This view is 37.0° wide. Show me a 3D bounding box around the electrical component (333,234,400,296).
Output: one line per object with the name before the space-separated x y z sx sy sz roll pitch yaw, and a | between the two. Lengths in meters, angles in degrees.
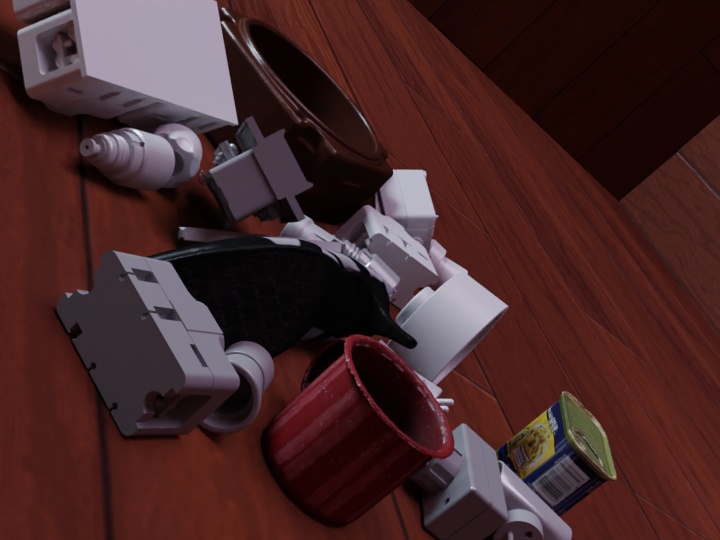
electrical component | 0.000 0.000 0.951 0.078 0.040 0.040 45 17 -8

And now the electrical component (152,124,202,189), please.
electrical component | -0.140 -0.090 0.810 0.043 0.043 0.062 41 17 -18

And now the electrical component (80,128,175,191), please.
electrical component | -0.161 -0.078 0.737 0.040 0.040 0.078 54 18 19

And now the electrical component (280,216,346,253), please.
electrical component | -0.040 -0.018 0.877 0.046 0.040 0.040 31 15 11

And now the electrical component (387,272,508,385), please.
electrical component | 0.064 0.049 0.894 0.060 0.108 0.108 44 16 10

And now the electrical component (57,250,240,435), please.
electrical component | -0.111 0.040 0.579 0.089 0.050 0.056 55 19 23

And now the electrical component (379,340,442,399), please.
electrical component | 0.025 0.086 0.823 0.065 0.044 0.044 44 17 5

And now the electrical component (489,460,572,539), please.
electrical component | 0.118 0.192 0.803 0.077 0.043 0.079 45 17 -9

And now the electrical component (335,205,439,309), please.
electrical component | 0.023 -0.014 1.021 0.089 0.050 0.055 36 21 -34

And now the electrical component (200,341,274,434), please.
electrical component | -0.073 0.065 0.633 0.044 0.044 0.065 47 12 -2

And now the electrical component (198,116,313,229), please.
electrical component | -0.080 -0.065 0.793 0.078 0.063 0.121 63 -8 -6

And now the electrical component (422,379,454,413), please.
electrical component | 0.025 0.094 0.750 0.077 0.079 0.043 -27 115 -72

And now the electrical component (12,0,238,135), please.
electrical component | -0.173 -0.165 0.798 0.186 0.060 0.105 7 71 -65

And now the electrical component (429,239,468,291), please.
electrical component | 0.079 -0.001 1.136 0.055 0.045 0.045 44 17 -9

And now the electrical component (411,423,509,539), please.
electrical component | 0.060 0.144 0.764 0.076 0.047 0.083 43 18 -17

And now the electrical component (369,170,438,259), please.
electrical component | 0.040 -0.051 1.092 0.061 0.061 0.096 0 41 -9
